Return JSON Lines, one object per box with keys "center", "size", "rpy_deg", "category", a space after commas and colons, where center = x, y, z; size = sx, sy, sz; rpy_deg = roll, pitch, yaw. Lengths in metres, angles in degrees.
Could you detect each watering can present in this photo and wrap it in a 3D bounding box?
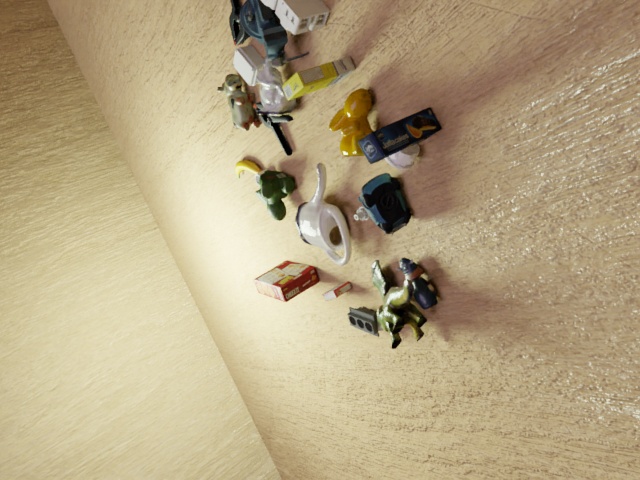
{"center": [0.005, -0.082, 1.628], "size": [0.105, 0.343, 0.225], "rpy_deg": [-27, 20, -29], "category": "watering can"}

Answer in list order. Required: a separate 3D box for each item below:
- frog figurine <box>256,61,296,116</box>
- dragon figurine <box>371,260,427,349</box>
{"center": [-0.134, -0.460, 1.559], "size": [0.123, 0.157, 0.139], "rpy_deg": [-8, 20, -22], "category": "frog figurine"}
{"center": [0.201, 0.163, 1.490], "size": [0.123, 0.400, 0.248], "rpy_deg": [-20, 48, -14], "category": "dragon figurine"}
